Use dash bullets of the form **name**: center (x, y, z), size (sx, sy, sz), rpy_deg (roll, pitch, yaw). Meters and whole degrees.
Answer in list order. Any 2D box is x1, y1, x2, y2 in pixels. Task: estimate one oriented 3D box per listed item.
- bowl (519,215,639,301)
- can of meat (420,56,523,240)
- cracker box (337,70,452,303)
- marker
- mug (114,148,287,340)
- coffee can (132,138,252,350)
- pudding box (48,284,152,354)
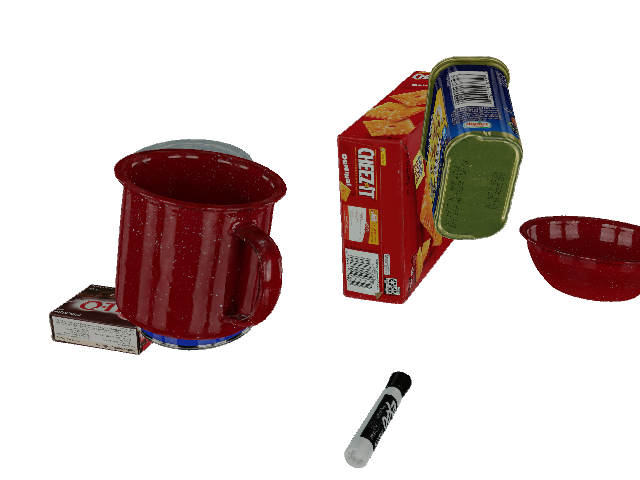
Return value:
- **bowl**: center (0.282, 0.022, 1.090), size (0.162, 0.055, 0.162), rpy_deg (4, 17, -1)
- **can of meat**: center (0.105, -0.063, 0.745), size (0.057, 0.084, 0.102), rpy_deg (1, -44, -2)
- **cracker box**: center (0.090, -0.058, 1.044), size (0.072, 0.164, 0.213), rpy_deg (9, 27, 24)
- **marker**: center (0.048, 0.139, 0.851), size (0.020, 0.020, 0.121), rpy_deg (0, 23, 23)
- **mug**: center (-0.062, 0.006, 0.581), size (0.093, 0.081, 0.117), rpy_deg (-13, 30, -43)
- **coffee can**: center (-0.104, 0.002, 0.862), size (0.103, 0.140, 0.103), rpy_deg (0, 29, 0)
- **pudding box**: center (-0.229, 0.086, 1.184), size (0.114, 0.039, 0.090), rpy_deg (5, 20, 19)
